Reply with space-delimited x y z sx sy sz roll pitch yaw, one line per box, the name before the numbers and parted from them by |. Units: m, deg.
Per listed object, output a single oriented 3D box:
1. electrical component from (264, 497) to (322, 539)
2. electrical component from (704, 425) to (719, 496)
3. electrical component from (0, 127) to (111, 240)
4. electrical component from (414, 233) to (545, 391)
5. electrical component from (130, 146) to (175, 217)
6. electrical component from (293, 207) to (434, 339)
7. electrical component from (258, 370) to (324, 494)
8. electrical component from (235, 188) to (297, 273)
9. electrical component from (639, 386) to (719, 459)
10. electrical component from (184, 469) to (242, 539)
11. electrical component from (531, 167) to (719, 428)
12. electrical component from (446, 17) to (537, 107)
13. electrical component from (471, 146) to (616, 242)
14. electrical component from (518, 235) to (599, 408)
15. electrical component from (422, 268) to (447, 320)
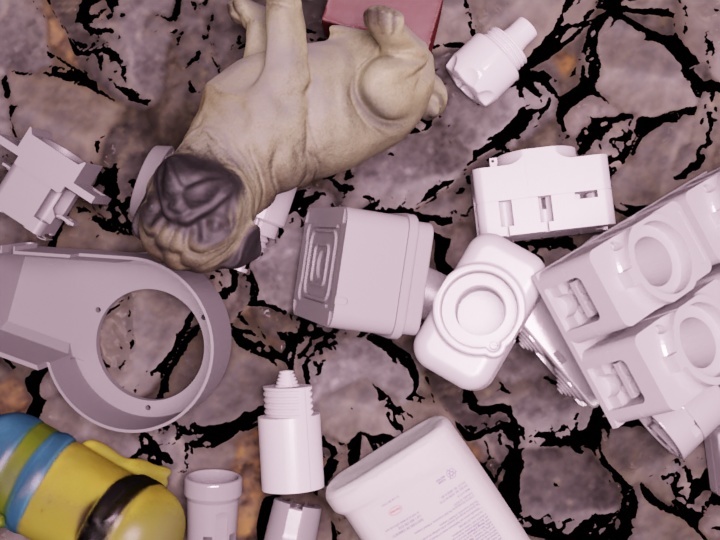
electrical component | -0.048 0.184 0.744 0.040 0.040 0.046 12 84 1
electrical component | 0.284 0.127 0.718 0.083 0.076 0.047 -7 90 1
electrical component | -0.220 -0.059 0.747 0.081 0.042 0.063 33 92 1
electrical component | 0.077 0.027 0.686 0.054 0.059 0.095 30 88 11
electrical component | -0.122 -0.051 0.737 0.057 0.058 0.078 20 90 -1
electrical component | 0.000 0.000 0.704 0.057 0.113 0.078 8 90 -16
electrical component | -0.048 0.110 0.742 0.043 0.043 0.081 -3 89 1
electrical component | -0.072 -0.037 0.744 0.040 0.040 0.078 19 90 1
electrical component | 0.218 0.092 0.731 0.047 0.055 0.055 -40 89 -3
electrical component | -0.102 0.165 0.745 0.040 0.040 0.046 2 95 1
electrical component | 0.212 0.006 0.680 0.186 0.060 0.105 -28 89 -34
electrical component | 0.094 -0.146 0.740 0.062 0.043 0.043 -44 89 0
electrical component | 0.123 -0.051 0.732 0.089 0.050 0.055 -6 85 4
electrical component | 0.161 0.035 0.734 0.100 0.048 0.099 -40 88 2
electrical component | 0.061 0.023 0.741 0.065 0.044 0.044 24 90 6
